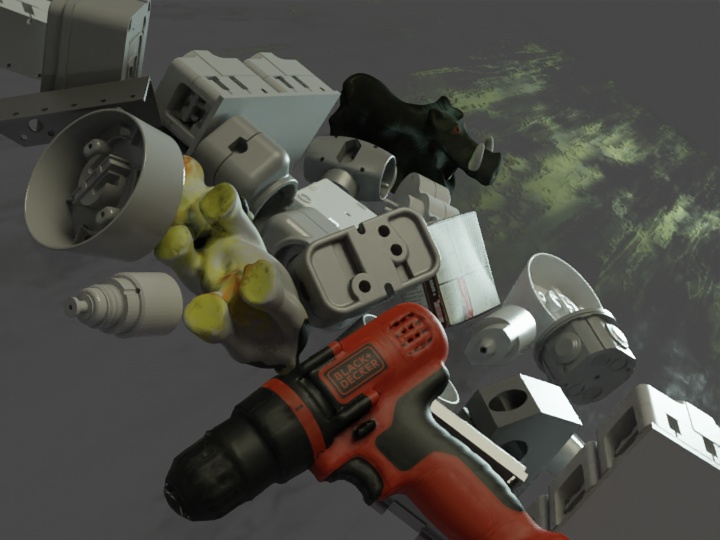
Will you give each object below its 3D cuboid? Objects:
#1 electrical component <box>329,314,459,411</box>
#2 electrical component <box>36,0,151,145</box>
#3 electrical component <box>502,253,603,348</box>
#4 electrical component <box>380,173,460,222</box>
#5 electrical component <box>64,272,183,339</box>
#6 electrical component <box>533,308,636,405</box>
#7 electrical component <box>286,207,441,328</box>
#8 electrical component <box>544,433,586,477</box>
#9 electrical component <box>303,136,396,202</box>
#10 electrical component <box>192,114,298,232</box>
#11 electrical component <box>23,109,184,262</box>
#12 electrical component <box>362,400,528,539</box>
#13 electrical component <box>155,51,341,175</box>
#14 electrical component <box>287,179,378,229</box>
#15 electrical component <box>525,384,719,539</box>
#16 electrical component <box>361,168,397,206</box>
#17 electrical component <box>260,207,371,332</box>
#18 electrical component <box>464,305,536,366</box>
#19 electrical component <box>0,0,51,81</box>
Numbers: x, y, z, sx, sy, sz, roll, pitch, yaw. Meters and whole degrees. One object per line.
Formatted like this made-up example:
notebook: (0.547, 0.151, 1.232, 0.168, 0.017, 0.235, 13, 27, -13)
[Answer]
electrical component: (0.018, 0.080, 0.751, 0.099, 0.064, 0.099, 40, 11, -9)
electrical component: (-0.198, -0.148, 0.800, 0.057, 0.113, 0.078, 13, 26, -3)
electrical component: (0.185, 0.039, 1.019, 0.099, 0.064, 0.099, 29, 24, -14)
electrical component: (0.052, -0.049, 1.025, 0.074, 0.052, 0.138, 24, 26, -23)
electrical component: (-0.143, 0.021, 0.647, 0.040, 0.040, 0.078, 47, 26, 27)
electrical component: (0.198, 0.076, 0.948, 0.080, 0.080, 0.051, 17, 34, -36)
electrical component: (0.000, 0.000, 0.749, 0.095, 0.059, 0.053, -23, 84, -25)
electrical component: (0.148, 0.134, 0.822, 0.046, 0.040, 0.040, 44, 24, 5)
electrical component: (-0.016, -0.083, 1.000, 0.077, 0.043, 0.079, 16, 51, 16)
electrical component: (-0.087, -0.064, 0.816, 0.059, 0.095, 0.054, 41, 66, 13)
electrical component: (-0.163, -0.054, 0.698, 0.064, 0.099, 0.099, 20, 27, -44)
electrical component: (0.030, 0.115, 0.661, 0.121, 0.078, 0.063, 37, 53, 5)
electrical component: (-0.106, -0.117, 0.878, 0.060, 0.105, 0.186, 41, 24, 14)
electrical component: (-0.022, -0.029, 0.897, 0.100, 0.048, 0.100, 37, 22, 7)
electrical component: (0.166, 0.155, 0.663, 0.089, 0.150, 0.061, 32, 24, -6)
electrical component: (0.002, -0.097, 1.063, 0.062, 0.048, 0.048, 36, 22, 19)
electrical component: (-0.034, -0.001, 0.817, 0.095, 0.053, 0.059, 41, 24, 13)
electrical component: (0.118, 0.059, 0.918, 0.043, 0.043, 0.081, 41, 24, 14)
electrical component: (-0.280, -0.196, 0.868, 0.089, 0.050, 0.055, 15, 30, -38)
